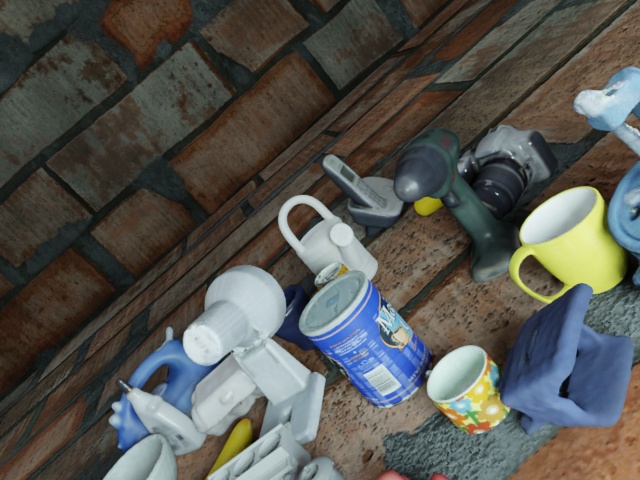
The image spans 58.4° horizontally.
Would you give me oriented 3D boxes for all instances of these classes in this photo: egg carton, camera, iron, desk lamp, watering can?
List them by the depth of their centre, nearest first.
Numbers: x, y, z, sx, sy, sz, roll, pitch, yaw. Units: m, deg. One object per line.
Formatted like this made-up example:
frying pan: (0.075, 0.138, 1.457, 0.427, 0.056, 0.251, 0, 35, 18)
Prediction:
desk lamp: (-0.092, 0.159, 0.807, 0.118, 0.214, 0.203, -35, 19, 20)
camera: (0.261, -0.099, 0.870, 0.142, 0.101, 0.137, -17, 30, 53)
egg carton: (-0.148, 0.250, 0.949, 0.150, 0.069, 0.107, -42, 18, -2)
watering can: (0.011, 0.002, 1.000, 0.172, 0.194, 0.101, -23, 25, 45)
iron: (-0.301, 0.292, 1.052, 0.118, 0.142, 0.259, -19, 28, 50)

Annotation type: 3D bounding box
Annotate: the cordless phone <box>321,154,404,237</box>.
cordless phone: (0.083, -0.114, 1.139, 0.094, 0.185, 0.147, -32, 20, 28)

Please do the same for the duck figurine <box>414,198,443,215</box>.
duck figurine: (0.199, -0.108, 1.048, 0.104, 0.086, 0.077, -42, 18, -3)

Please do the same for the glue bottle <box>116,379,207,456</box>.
glue bottle: (-0.270, 0.287, 0.945, 0.078, 0.173, 0.037, -29, 22, 35)

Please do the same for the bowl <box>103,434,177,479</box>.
bowl: (-0.275, 0.389, 0.877, 0.167, 0.075, 0.167, -37, 18, 15)

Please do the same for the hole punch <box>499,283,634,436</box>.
hole punch: (0.207, 0.105, 0.510, 0.100, 0.091, 0.109, -21, 27, 48)

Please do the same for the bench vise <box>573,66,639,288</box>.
bench vise: (0.317, -0.079, 0.504, 0.208, 0.220, 0.121, -48, 19, -20)

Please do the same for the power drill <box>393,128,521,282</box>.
power drill: (0.177, -0.051, 0.750, 0.075, 0.209, 0.230, -31, 20, 29)

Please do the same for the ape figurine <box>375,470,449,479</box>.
ape figurine: (0.078, 0.229, 0.484, 0.078, 0.092, 0.076, -38, 18, 12)

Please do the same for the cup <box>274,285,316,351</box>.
cup: (-0.047, 0.143, 0.951, 0.117, 0.095, 0.092, -30, 21, 32)
